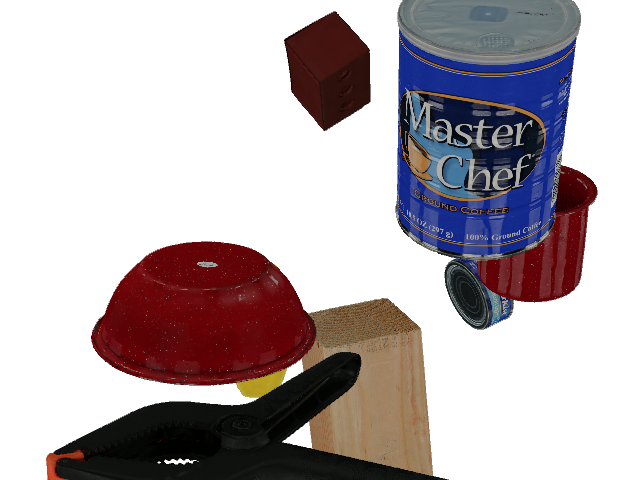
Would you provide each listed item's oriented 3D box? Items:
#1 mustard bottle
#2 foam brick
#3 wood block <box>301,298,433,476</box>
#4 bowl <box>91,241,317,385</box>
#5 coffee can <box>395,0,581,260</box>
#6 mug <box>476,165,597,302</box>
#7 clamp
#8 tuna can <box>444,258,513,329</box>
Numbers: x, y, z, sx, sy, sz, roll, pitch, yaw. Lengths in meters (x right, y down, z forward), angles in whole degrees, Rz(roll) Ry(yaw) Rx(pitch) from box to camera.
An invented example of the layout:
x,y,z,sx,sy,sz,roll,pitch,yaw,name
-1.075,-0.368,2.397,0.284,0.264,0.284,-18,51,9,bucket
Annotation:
x,y,z,sx,sy,sz,roll,pitch,yaw,name
-0.066,0.078,1.151,0.058,0.096,0.191,-1,28,-3,mustard bottle
0.007,-0.142,0.897,0.053,0.051,0.078,-33,-24,-11,foam brick
0.042,0.168,0.962,0.090,0.206,0.091,-11,18,-15,wood block
-0.082,0.042,0.760,0.162,0.055,0.162,2,21,-1,bowl
0.097,-0.074,0.643,0.103,0.140,0.103,-2,37,1,coffee can
0.156,-0.010,0.837,0.093,0.081,0.117,-23,35,-31,mug
-0.041,0.110,0.581,0.209,0.036,0.165,-2,21,-14,clamp
0.174,0.055,1.183,0.033,0.086,0.086,-23,8,-20,tuna can
